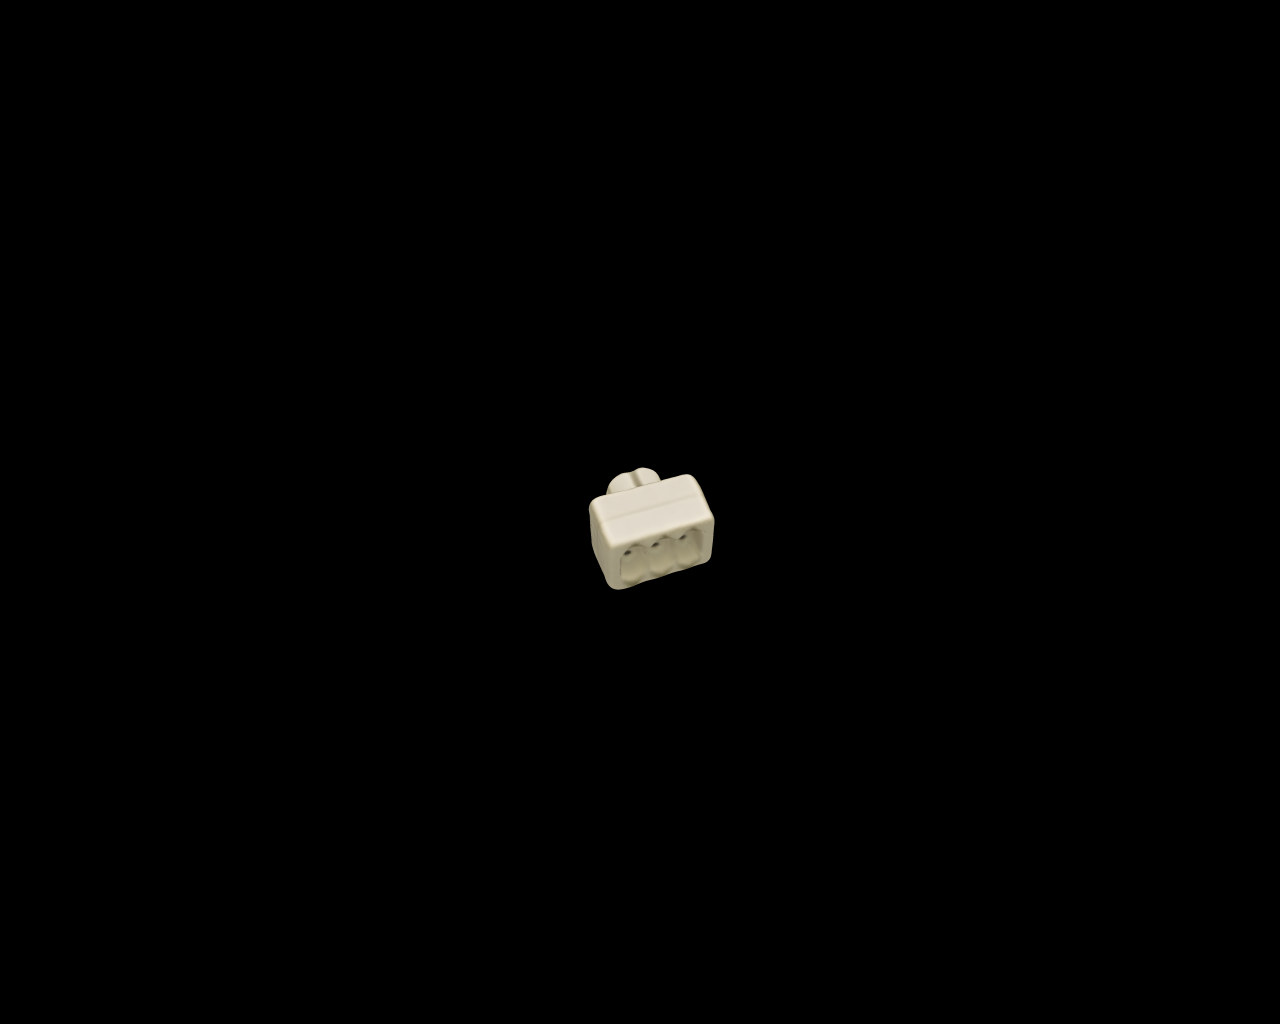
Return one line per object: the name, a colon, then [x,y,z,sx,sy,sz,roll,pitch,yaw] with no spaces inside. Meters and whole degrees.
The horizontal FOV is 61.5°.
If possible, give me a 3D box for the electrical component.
electrical component: [0.001,-0.003,0.650,0.066,0.077,0.047,-15,-35,-11]
